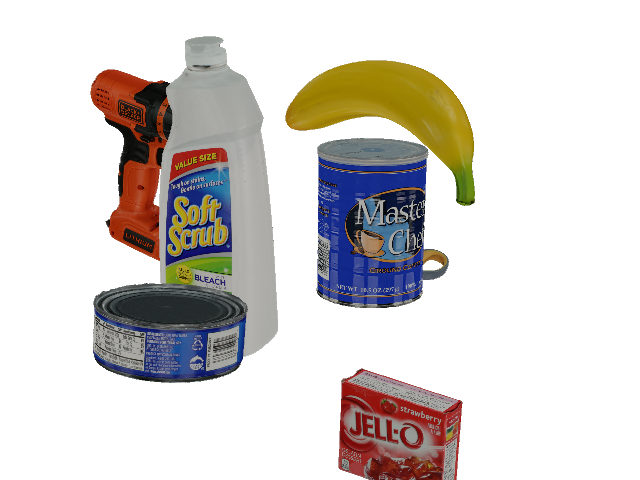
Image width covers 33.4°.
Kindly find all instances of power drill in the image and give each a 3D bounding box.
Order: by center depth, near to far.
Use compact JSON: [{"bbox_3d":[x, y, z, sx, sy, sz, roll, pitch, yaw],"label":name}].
[{"bbox_3d":[-0.158,-0.071,1.102,0.185,0.188,0.057,25,35,29],"label":"power drill"}]

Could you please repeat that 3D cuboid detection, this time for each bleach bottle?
[{"bbox_3d":[-0.089,-0.035,0.846,0.103,0.251,0.068,11,27,27],"label":"bleach bottle"}]

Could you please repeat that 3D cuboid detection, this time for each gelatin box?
[{"bbox_3d":[0.056,0.141,0.770,0.089,0.073,0.030,14,21,33],"label":"gelatin box"}]

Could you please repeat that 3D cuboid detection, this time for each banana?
[{"bbox_3d":[0.038,-0.085,0.698,0.037,0.070,0.198,17,9,-38],"label":"banana"}]

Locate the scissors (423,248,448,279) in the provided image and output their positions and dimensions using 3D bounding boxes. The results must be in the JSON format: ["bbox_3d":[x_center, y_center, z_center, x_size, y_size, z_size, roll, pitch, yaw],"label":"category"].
[{"bbox_3d":[0.073,0.029,1.273,0.201,0.016,0.096,-10,41,-42],"label":"scissors"}]

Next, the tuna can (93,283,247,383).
[{"bbox_3d":[-0.085,0.051,0.600,0.086,0.034,0.086,4,12,-1],"label":"tuna can"}]

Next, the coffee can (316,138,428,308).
[{"bbox_3d":[0.048,-0.019,1.005,0.103,0.140,0.103,0,15,0],"label":"coffee can"}]
